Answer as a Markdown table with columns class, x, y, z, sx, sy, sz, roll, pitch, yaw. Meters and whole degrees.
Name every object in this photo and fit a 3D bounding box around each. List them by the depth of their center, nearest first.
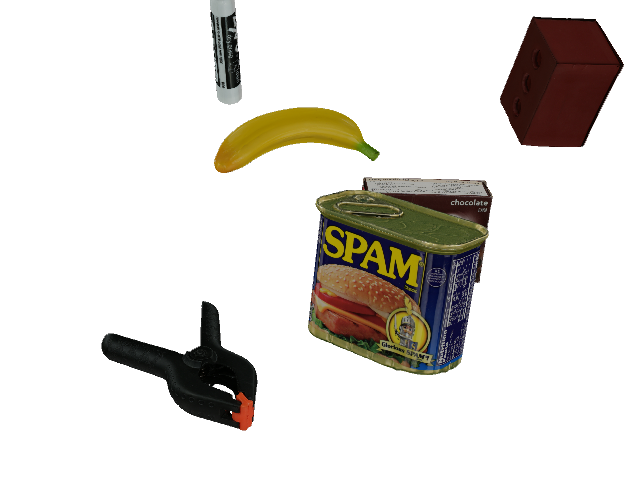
| class | x | y | z | sx | sy | sz | roll | pitch | yaw |
| --- | --- | --- | --- | --- | --- | --- | --- | --- | --- |
| can of meat | 0.042 | 0.024 | 0.635 | 0.102 | 0.084 | 0.057 | 20 | 23 | 34 |
| foam brick | 0.167 | -0.111 | 0.751 | 0.051 | 0.053 | 0.078 | -2 | -42 | -16 |
| marker | -0.068 | -0.148 | 0.754 | 0.020 | 0.020 | 0.121 | 0 | -42 | 0 |
| pudding box | 0.090 | -0.009 | 0.948 | 0.113 | 0.090 | 0.039 | 0 | 32 | -6 |
| clamp | -0.106 | 0.110 | 0.975 | 0.120 | 0.039 | 0.172 | -31 | 46 | -35 |
| banana | -0.030 | -0.108 | 1.106 | 0.197 | 0.037 | 0.070 | -9 | 47 | -31 |
